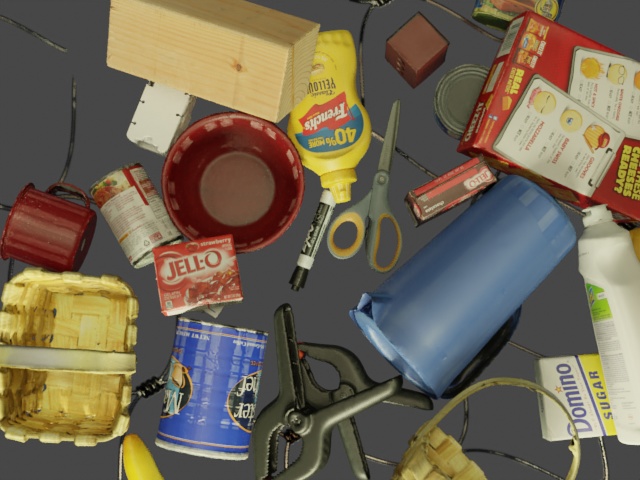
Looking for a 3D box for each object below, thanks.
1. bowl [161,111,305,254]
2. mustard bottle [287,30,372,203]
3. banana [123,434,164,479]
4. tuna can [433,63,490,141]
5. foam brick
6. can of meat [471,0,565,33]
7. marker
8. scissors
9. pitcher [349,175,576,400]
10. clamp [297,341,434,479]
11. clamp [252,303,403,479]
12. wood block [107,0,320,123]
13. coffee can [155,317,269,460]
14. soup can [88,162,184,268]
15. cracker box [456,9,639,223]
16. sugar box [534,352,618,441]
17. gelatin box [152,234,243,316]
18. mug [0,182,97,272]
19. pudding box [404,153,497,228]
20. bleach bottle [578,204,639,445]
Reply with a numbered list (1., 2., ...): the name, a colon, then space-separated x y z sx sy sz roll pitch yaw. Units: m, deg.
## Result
1. bowl: -0.097 -0.062 1.213 0.162 0.055 0.162 0 85 1
2. mustard bottle: 0.008 -0.137 1.217 0.096 0.058 0.191 -11 85 0
3. banana: -0.154 0.299 1.193 0.198 0.037 0.069 35 69 3
4. tuna can: 0.173 -0.157 1.226 0.086 0.034 0.086 0 85 2
5. foam brick: 0.109 -0.215 1.212 0.051 0.078 0.053 -43 83 -2
6. can of meat: 0.232 -0.282 1.225 0.102 0.057 0.084 18 88 3
7. marker: -0.008 0.002 1.223 0.020 0.020 0.121 20 86 3
8. scissors: 0.052 -0.061 1.229 0.096 0.016 0.202 -4 84 1
9. pitcher: 0.164 0.053 1.160 0.242 0.149 0.145 -43 78 -8
10. clamp: 0.027 0.184 1.196 0.171 0.039 0.120 33 87 12
11. clamp: -0.009 0.195 1.166 0.165 0.036 0.210 24 101 24
12. wood block: -0.117 -0.211 1.156 0.206 0.090 0.091 20 123 13
13. coffee can: -0.118 0.161 1.169 0.103 0.103 0.140 9 85 2
14. soup can: -0.207 -0.028 1.207 0.068 0.068 0.102 -31 85 -2
15. cracker box: 0.281 -0.132 1.182 0.213 0.072 0.164 23 86 -10
16. sugar box: 0.332 0.168 1.185 0.176 0.048 0.093 -7 84 0
17. gelatin box: -0.132 0.038 1.153 0.089 0.030 0.073 -9 76 -7
18. mug: -0.299 -0.017 1.206 0.081 0.093 0.117 19 49 -2
19. pudding box: 0.141 -0.053 1.177 0.090 0.113 0.039 -27 88 -1
20. bleach bottle: 0.324 0.085 1.120 0.068 0.103 0.251 -12 83 -12
